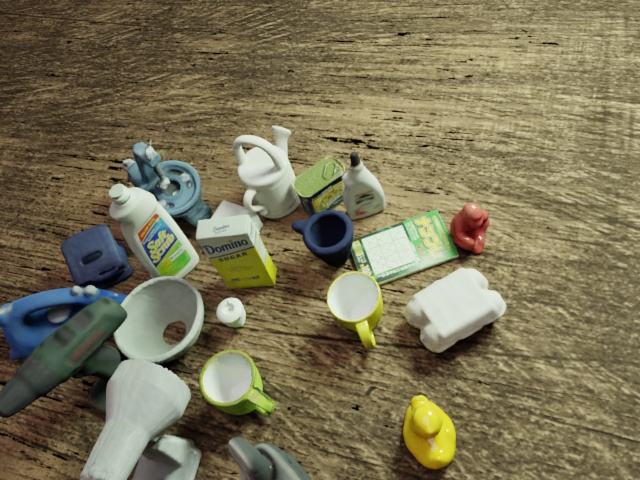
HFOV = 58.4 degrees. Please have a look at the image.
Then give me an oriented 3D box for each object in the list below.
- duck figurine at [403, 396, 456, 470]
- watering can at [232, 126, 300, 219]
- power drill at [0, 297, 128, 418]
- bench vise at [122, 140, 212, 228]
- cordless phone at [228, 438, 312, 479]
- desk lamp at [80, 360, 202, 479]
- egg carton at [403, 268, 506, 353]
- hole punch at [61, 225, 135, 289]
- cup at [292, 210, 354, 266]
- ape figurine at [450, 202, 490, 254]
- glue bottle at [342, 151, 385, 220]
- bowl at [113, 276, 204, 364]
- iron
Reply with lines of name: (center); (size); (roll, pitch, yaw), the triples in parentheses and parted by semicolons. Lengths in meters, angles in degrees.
duck figurine: (0.159, 0.278, 0.840); (0.077, 0.104, 0.086); (-18, -33, 3)
watering can: (-0.105, -0.140, 1.097); (0.100, 0.173, 0.194); (-6, -32, 11)
power drill: (-0.387, 0.213, 0.941); (0.075, 0.230, 0.209); (24, -22, 26)
bench vise: (-0.332, -0.118, 1.124); (0.207, 0.121, 0.220); (10, -28, 19)
cordless phone: (-0.067, 0.346, 0.794); (0.147, 0.094, 0.185); (36, -17, 29)
desk lamp: (-0.258, 0.305, 0.850); (0.117, 0.203, 0.214); (4, -30, 16)
egg carton: (0.218, 0.114, 0.936); (0.150, 0.107, 0.069); (-30, -33, -5)
hole punch: (-0.441, 0.037, 1.133); (0.108, 0.101, 0.091); (-26, -33, -3)
cup: (0.010, 0.004, 1.040); (0.117, 0.092, 0.095); (13, -27, 21)
ape figurine: (0.264, -0.030, 1.000); (0.078, 0.076, 0.092); (-37, -32, -10)
glue bottle: (0.073, -0.103, 1.043); (0.078, 0.037, 0.173); (-22, -34, 1)
bowl: (-0.278, 0.154, 1.031); (0.167, 0.167, 0.075); (0, -31, 14)
iron: (-0.470, 0.129, 1.054); (0.258, 0.118, 0.142); (-19, -34, 2)
